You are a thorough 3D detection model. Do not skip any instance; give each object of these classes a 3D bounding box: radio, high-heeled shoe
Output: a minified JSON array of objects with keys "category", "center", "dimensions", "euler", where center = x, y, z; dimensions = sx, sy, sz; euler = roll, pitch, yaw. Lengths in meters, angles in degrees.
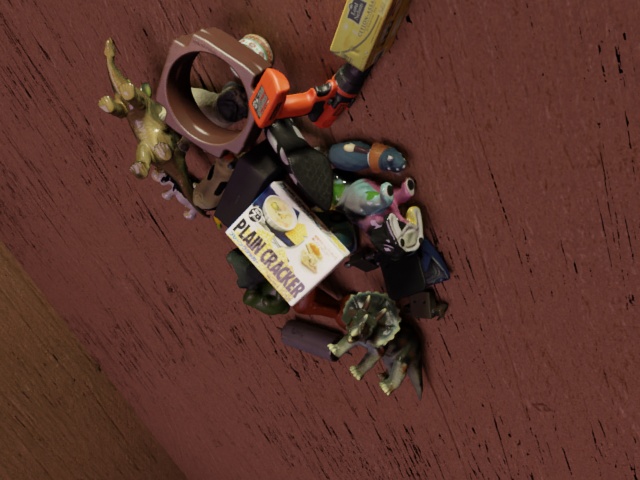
[{"category":"radio","center":[-0.144,-0.122,1.183],"dimensions":[0.073,0.131,0.229],"euler":[42,141,1]},{"category":"high-heeled shoe","center":[-0.057,-0.166,1.075],"dimensions":[0.145,0.086,0.248],"euler":[-3,108,65]}]

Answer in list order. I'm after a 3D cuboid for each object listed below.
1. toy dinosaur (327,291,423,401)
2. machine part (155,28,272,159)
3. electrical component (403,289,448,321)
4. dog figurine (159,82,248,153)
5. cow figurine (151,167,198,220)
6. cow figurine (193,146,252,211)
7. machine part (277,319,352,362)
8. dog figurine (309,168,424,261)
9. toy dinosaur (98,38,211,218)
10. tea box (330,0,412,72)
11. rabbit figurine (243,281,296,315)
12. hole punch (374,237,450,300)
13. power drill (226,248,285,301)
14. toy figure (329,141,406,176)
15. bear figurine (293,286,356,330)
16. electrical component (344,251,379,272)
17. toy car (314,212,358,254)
[{"category":"toy dinosaur","center":[0.165,0.245,1.249],"dimensions":[0.404,0.192,0.131],"euler":[32,-169,-39]},{"category":"machine part","center":[-0.192,-0.273,1.007],"dimensions":[0.201,0.087,0.201],"euler":[34,127,3]},{"category":"electrical component","center":[0.229,0.144,1.186],"dimensions":[0.102,0.045,0.078],"euler":[-10,90,42]},{"category":"dog figurine","center":[-0.236,-0.297,1.149],"dimensions":[0.190,0.121,0.172],"euler":[-35,90,29]},{"category":"cow figurine","center":[-0.365,-0.141,1.403],"dimensions":[0.167,0.068,0.098],"euler":[43,136,-6]},{"category":"cow figurine","center":[-0.221,-0.147,1.220],"dimensions":[0.085,0.127,0.195],"euler":[45,112,7]},{"category":"machine part","center":[-0.020,0.276,1.486],"dimensions":[0.244,0.079,0.079],"euler":[14,133,32]},{"category":"dog figurine","center":[0.084,-0.054,1.068],"dimensions":[0.219,0.108,0.191],"euler":[-1,107,46]},{"category":"toy dinosaur","center":[-0.366,-0.224,1.225],"dimensions":[0.105,0.199,0.470],"euler":[-15,116,9]},{"category":"tea box","center":[0.088,-0.352,0.805],"dimensions":[0.068,0.098,0.169],"euler":[35,139,9]},{"category":"rabbit figurine","center":[-0.096,0.123,1.386],"dimensions":[0.159,0.121,0.170],"euler":[41,126,-3]},{"category":"hole punch","center":[0.193,0.054,1.112],"dimensions":[0.142,0.092,0.115],"euler":[-28,74,52]},{"category":"power drill","center":[-0.130,0.034,1.260],"dimensions":[0.207,0.086,0.232],"euler":[-17,97,43]},{"category":"toy figure","center":[0.092,-0.156,1.012],"dimensions":[0.155,0.064,0.057],"euler":[9,93,29]},{"category":"bear figurine","center":[0.036,0.146,1.307],"dimensions":[0.196,0.131,0.120],"euler":[15,-177,-7]},{"category":"electrical component","center":[0.101,0.050,1.199],"dimensions":[0.063,0.021,0.094],"euler":[29,142,-36]},{"category":"toy car","center":[-0.002,-0.004,1.197],"dimensions":[0.162,0.103,0.109],"euler":[16,133,26]}]
